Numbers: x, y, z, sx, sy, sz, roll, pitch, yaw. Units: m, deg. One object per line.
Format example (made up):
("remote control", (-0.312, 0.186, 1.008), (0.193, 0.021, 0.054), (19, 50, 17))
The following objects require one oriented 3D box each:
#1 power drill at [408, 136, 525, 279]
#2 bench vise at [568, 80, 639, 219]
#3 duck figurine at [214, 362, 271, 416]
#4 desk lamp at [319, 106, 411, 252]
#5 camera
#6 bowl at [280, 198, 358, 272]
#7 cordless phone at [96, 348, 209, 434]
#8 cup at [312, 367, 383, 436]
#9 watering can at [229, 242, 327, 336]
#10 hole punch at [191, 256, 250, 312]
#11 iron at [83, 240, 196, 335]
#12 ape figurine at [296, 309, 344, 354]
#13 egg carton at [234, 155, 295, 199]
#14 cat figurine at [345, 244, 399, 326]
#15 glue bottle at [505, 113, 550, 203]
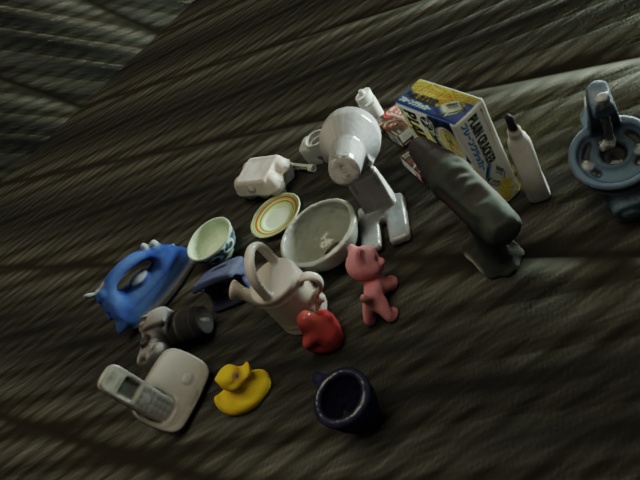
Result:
("power drill", (0.232, -0.043, 0.884), (0.075, 0.209, 0.229), (-38, 39, 2))
("bench vise", (0.409, -0.161, 0.847), (0.121, 0.220, 0.207), (-30, 40, 11))
("duck figurine", (-0.148, 0.253, 0.999), (0.104, 0.086, 0.077), (-36, 39, 5))
("desk lamp", (0.080, -0.118, 1.071), (0.117, 0.214, 0.203), (-23, 42, 20))
("camera", (-0.295, 0.189, 1.163), (0.136, 0.101, 0.143), (-21, 43, 22))
("bowl", (0.010, 0.004, 1.120), (0.167, 0.075, 0.167), (-21, 43, 21))
("cordless phone", (-0.302, 0.253, 1.040), (0.093, 0.186, 0.148), (-2, 52, 37))
("cup", (0.042, 0.244, 0.851), (0.092, 0.095, 0.117), (-50, 40, -13))
("watering can", (-0.082, 0.084, 1.022), (0.172, 0.195, 0.100), (-31, 40, 11))
("hole punch", (-0.207, 0.082, 1.203), (0.108, 0.091, 0.101), (-24, 42, 18))
("iron", (-0.411, 0.082, 1.322), (0.258, 0.142, 0.118), (-49, 40, -12))
("ape figurine", (-0.007, 0.150, 0.981), (0.078, 0.092, 0.075), (-49, 40, -11))
("egg carton", (-0.136, -0.149, 1.383), (0.149, 0.070, 0.107), (-1, 53, 37))
("cat figurine", (0.081, 0.065, 0.973), (0.067, 0.118, 0.128), (-19, 43, 23))
("glue bottle", (0.329, -0.140, 0.928), (0.037, 0.174, 0.078), (-20, 43, 22))
